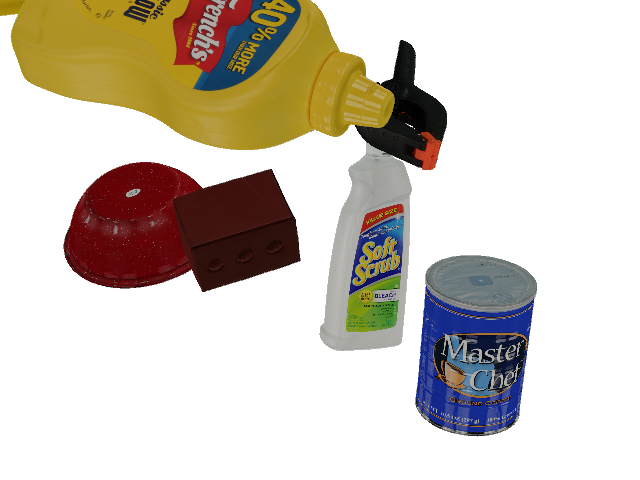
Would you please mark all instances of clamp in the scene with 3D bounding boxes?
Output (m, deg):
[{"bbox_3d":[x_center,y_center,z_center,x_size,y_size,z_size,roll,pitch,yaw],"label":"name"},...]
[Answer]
[{"bbox_3d":[0.046,-0.119,0.911,0.120,0.039,0.171,-11,40,-10],"label":"clamp"}]

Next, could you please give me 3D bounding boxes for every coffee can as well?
[{"bbox_3d":[0.146,0.098,1.014,0.103,0.140,0.103,2,25,-1],"label":"coffee can"}]

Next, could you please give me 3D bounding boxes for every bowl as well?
[{"bbox_3d":[-0.176,-0.027,1.034,0.162,0.055,0.162,-5,41,4],"label":"bowl"}]

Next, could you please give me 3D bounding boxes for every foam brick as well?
[{"bbox_3d":[-0.060,-0.007,0.765,0.078,0.051,0.053,-18,-36,-9],"label":"foam brick"}]

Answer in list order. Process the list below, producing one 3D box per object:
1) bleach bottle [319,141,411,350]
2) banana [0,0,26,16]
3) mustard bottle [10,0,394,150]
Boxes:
[{"bbox_3d":[0.055,0.002,1.269,0.102,0.251,0.068,-3,16,-17],"label":"bleach bottle"},{"bbox_3d":[-0.193,-0.184,0.818,0.198,0.069,0.037,16,-38,19],"label":"banana"},{"bbox_3d":[-0.053,-0.094,0.541,0.192,0.096,0.058,21,-34,17],"label":"mustard bottle"}]
